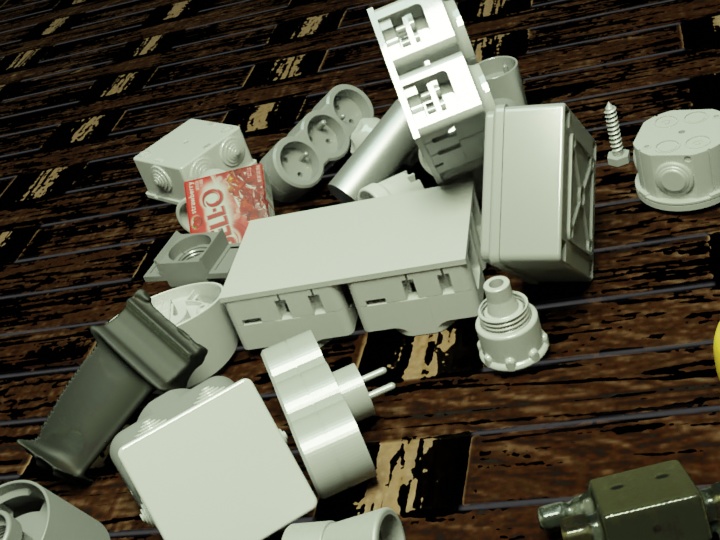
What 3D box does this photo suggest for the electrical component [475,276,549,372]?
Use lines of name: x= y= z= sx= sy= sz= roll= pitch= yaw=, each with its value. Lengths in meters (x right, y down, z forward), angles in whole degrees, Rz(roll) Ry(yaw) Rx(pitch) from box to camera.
electrical component: x=0.098 y=0.033 z=0.718 sx=0.048 sy=0.062 sz=0.048 roll=-14 pitch=32 yaw=9

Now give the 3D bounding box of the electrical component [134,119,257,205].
electrical component: x=-0.168 y=-0.110 z=1.090 sx=0.100 sy=0.048 sz=0.100 roll=15 pitch=46 yaw=43

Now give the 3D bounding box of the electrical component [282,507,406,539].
electrical component: x=-0.012 y=0.159 z=0.609 sx=0.065 sy=0.044 sz=0.044 roll=-10 pitch=33 yaw=23

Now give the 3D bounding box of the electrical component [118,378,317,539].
electrical component: x=-0.087 y=0.125 z=0.650 sx=0.100 sy=0.099 sz=0.048 roll=-29 pitch=-1 yaw=-15

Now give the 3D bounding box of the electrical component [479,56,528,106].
electrical component: x=0.124 y=-0.136 z=0.944 sx=0.044 sy=0.077 sz=0.079 roll=-10 pitch=34 yaw=16

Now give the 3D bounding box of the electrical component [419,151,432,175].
electrical component: x=0.082 y=-0.116 z=0.973 sx=0.044 sy=0.044 sz=0.065 roll=-4 pitch=31 yaw=23

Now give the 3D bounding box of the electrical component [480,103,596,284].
electrical component: x=0.127 y=-0.050 z=0.748 sx=0.056 sy=0.108 sz=0.109 roll=0 pitch=-8 yaw=24

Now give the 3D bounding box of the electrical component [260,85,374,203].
electrical component: x=-0.048 y=-0.115 z=1.032 sx=0.138 sy=0.052 sz=0.074 roll=-50 pitch=9 yaw=-33

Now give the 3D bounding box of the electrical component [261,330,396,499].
electrical component: x=-0.013 y=0.085 z=0.709 sx=0.074 sy=0.052 sz=0.138 roll=-23 pitch=32 yaw=-6

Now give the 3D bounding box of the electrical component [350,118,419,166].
electrical component: x=0.025 y=-0.115 z=1.000 sx=0.062 sy=0.043 sz=0.043 roll=25 pitch=50 yaw=26

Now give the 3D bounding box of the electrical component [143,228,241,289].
electrical component: x=-0.130 y=0.004 z=0.883 sx=0.081 sy=0.063 sz=0.042 roll=-3 pitch=37 yaw=25

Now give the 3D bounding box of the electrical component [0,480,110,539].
electrical component: x=-0.217 y=0.184 z=0.681 sx=0.099 sy=0.064 sz=0.099 roll=-20 pitch=40 yaw=18

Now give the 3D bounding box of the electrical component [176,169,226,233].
electrical component: x=-0.142 y=-0.064 z=1.009 sx=0.045 sy=0.045 sz=0.055 roll=-5 pitch=34 yaw=22

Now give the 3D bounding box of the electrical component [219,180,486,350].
electrical component: x=0.000 y=0.000 z=0.822 sx=0.186 sy=0.060 sz=0.105 roll=-9 pitch=33 yaw=16

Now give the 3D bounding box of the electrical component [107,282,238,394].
electrical component: x=-0.145 y=0.047 z=0.826 sx=0.099 sy=0.064 sz=0.099 roll=-14 pitch=32 yaw=9

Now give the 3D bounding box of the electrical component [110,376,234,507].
electrical component: x=-0.113 y=0.117 z=0.713 sx=0.095 sy=0.053 sz=0.059 roll=-31 pitch=34 yaw=-17

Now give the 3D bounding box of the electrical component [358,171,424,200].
electrical component: x=0.028 y=-0.061 z=0.920 sx=0.046 sy=0.040 sz=0.040 roll=-29 pitch=33 yaw=-25

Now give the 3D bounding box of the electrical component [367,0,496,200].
electrical component: x=0.069 y=-0.127 z=0.832 sx=0.060 sy=0.186 sz=0.105 roll=-21 pitch=73 yaw=8

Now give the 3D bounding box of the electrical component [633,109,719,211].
electrical component: x=0.250 y=-0.084 z=0.824 sx=0.080 sy=0.051 sz=0.080 roll=-14 pitch=33 yaw=9
